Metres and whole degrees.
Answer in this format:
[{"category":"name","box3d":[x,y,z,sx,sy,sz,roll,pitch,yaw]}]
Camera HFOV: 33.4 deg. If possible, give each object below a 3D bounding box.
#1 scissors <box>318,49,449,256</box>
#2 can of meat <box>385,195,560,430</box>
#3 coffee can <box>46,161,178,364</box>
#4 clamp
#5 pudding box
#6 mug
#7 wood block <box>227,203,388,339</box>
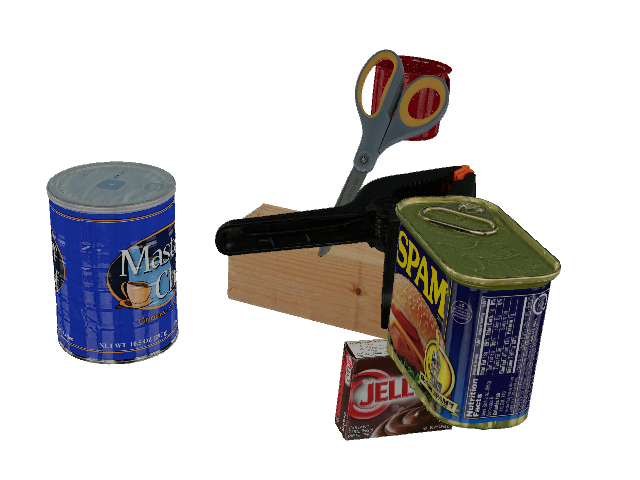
[{"category":"scissors","box3d":[0.061,-0.077,0.972,0.096,0.202,0.016,8,-11,11]},{"category":"can of meat","box3d":[0.072,0.034,0.537,0.057,0.084,0.102,-3,24,-16]},{"category":"coffee can","box3d":[-0.171,0.017,0.888,0.103,0.140,0.103,2,24,-1]},{"category":"clamp","box3d":[0.039,-0.012,0.778,0.165,0.036,0.209,19,34,30]},{"category":"pudding box","box3d":[0.074,0.137,1.005,0.113,0.090,0.039,-4,28,-19]},{"category":"mug","box3d":[0.110,-0.168,1.253,0.093,0.081,0.117,24,28,38]},{"category":"wood block","box3d":[0.009,0.033,1.175,0.206,0.091,0.090,13,25,21]}]
